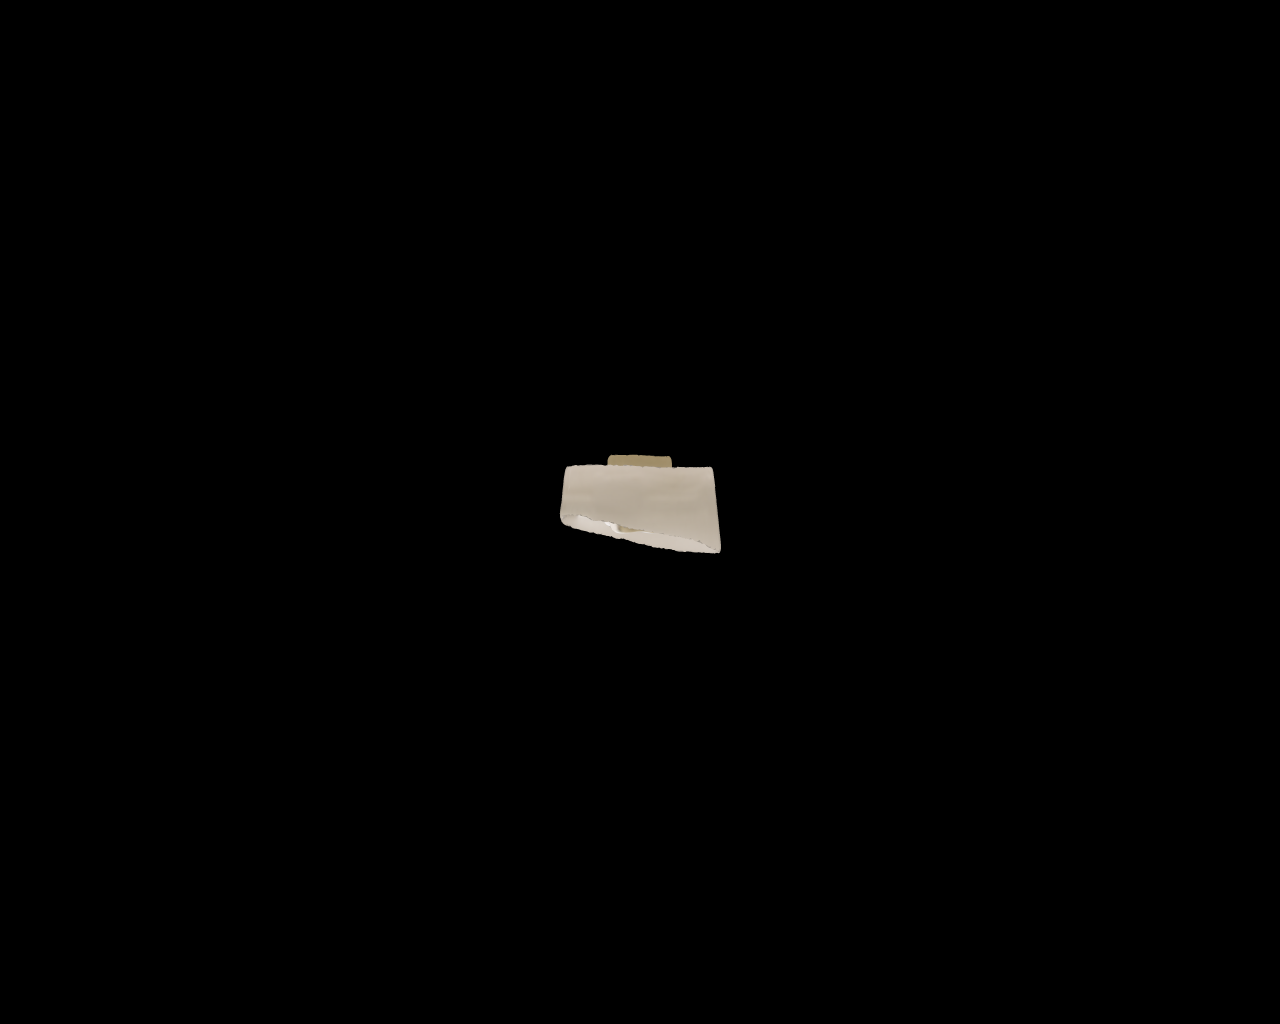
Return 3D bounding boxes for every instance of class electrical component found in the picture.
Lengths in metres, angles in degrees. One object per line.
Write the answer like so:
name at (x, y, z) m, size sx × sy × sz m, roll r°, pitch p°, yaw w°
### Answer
electrical component at (0.001, -0.003, 0.650) m, size 0.099 × 0.064 × 0.099 m, roll 0°, pitch 0°, yaw 0°
